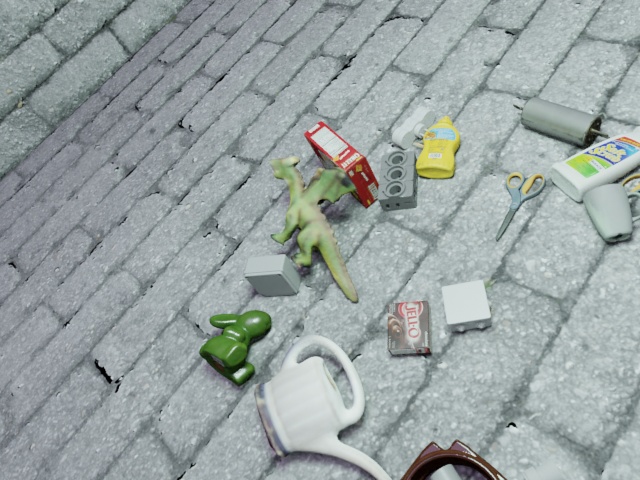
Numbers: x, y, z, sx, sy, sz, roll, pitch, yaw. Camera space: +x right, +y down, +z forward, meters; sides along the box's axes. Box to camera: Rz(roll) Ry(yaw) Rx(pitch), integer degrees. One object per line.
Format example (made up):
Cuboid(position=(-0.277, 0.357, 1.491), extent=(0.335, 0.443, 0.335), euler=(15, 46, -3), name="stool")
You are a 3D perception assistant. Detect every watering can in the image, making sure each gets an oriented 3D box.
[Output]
Cuboid(position=(-0.005, 0.366, 1.040), extent=(0.224, 0.102, 0.355), euler=(-28, 58, 4), name="watering can")

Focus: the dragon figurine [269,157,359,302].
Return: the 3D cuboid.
Cuboid(position=(0.004, -0.064, 1.269), extent=(0.415, 0.123, 0.238), euler=(42, 119, 27), name="dragon figurine")
